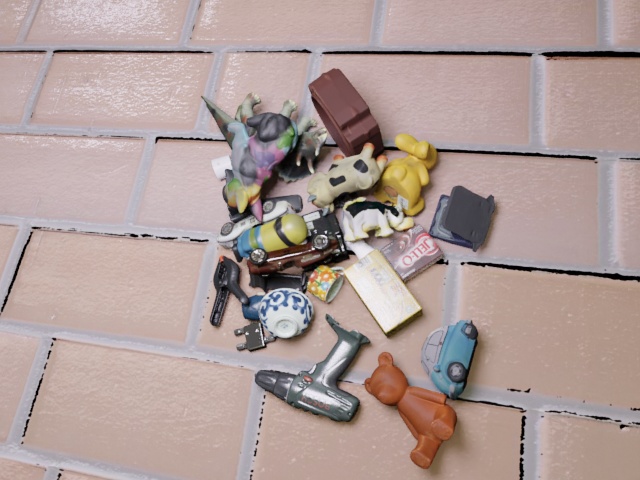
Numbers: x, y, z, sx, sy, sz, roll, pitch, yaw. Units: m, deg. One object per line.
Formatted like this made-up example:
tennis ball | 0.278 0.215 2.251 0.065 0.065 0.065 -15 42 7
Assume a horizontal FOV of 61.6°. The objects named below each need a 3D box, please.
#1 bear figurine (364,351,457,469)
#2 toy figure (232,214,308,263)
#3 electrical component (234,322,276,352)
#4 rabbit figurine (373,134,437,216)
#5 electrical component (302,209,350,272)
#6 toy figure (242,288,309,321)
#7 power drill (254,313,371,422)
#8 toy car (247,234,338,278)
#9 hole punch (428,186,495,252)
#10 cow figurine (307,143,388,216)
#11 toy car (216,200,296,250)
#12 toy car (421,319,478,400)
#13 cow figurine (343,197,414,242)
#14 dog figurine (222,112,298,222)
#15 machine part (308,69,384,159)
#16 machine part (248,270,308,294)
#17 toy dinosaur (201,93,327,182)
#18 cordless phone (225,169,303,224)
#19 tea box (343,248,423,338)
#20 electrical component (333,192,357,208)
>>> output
bear figurine | 0.169 0.324 1.061 0.196 0.132 0.120 36 114 14
toy figure | -0.112 -0.001 1.205 0.180 0.089 0.082 -14 74 12
electrical component | -0.148 0.217 1.222 0.094 0.021 0.063 -15 67 6
rabbit figurine | 0.208 -0.171 1.239 0.122 0.162 0.173 28 60 32
electrical component | -0.003 -0.004 1.255 0.115 0.058 0.134 -16 67 3
toy figure | -0.100 0.145 1.220 0.155 0.064 0.058 -9 26 4
power drill | -0.003 0.263 1.145 0.232 0.086 0.207 25 73 17
toy car | -0.058 0.039 1.164 0.202 0.089 0.053 -11 61 -1
hole punch | 0.314 -0.047 1.201 0.116 0.092 0.142 25 71 -12
cow figurine | 0.049 -0.130 1.207 0.195 0.085 0.127 -12 47 43
toy car | -0.151 -0.031 1.270 0.202 0.073 0.056 -27 56 13
toy car | 0.257 0.232 1.087 0.103 0.109 0.161 13 69 20
cow figurine | 0.131 -0.053 1.212 0.167 0.068 0.098 -10 87 -24
dog figurine | -0.136 -0.156 1.203 0.192 0.108 0.219 -10 72 27
machine part | 0.061 -0.284 1.269 0.087 0.200 0.201 -34 67 0
machine part | -0.097 0.090 1.237 0.139 0.084 0.039 9 39 3
toy dinosaur | -0.149 -0.257 1.355 0.405 0.131 0.192 11 72 22
cordless phone | -0.139 -0.119 1.326 0.184 0.088 0.146 -6 70 -3
tea box | 0.137 0.116 1.176 0.098 0.068 0.170 -32 68 -1
electrical component | 0.044 -0.121 1.299 0.102 0.045 0.078 20 103 21
